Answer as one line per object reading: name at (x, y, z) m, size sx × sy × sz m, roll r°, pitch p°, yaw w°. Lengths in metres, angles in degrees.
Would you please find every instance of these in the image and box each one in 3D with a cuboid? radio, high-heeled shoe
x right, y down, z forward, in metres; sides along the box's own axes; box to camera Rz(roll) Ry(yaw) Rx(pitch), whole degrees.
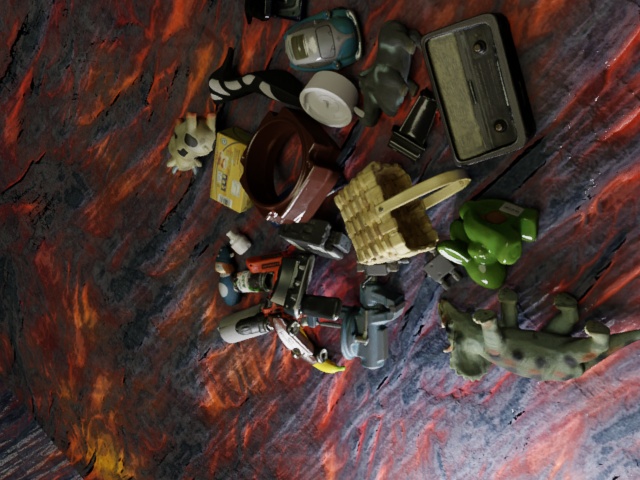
radio at (0.265, -0.249, 0.892) m, size 0.131 × 0.073 × 0.229 m, roll -11°, pitch 106°, yaw 36°
high-heeled shoe at (-0.135, -0.297, 1.131) m, size 0.249 × 0.086 × 0.145 m, roll 37°, pitch 133°, yaw 16°

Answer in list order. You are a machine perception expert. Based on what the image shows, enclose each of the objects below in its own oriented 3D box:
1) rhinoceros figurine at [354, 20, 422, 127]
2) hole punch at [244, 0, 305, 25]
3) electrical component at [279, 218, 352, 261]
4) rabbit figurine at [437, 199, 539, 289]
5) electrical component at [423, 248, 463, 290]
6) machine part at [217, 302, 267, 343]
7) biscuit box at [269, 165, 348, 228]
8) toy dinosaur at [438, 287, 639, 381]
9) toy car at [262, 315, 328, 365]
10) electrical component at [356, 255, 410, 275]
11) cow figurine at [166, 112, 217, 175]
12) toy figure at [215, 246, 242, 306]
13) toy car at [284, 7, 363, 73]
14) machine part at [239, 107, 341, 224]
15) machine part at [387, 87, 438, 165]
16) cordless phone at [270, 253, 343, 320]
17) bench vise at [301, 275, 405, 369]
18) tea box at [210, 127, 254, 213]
rhinoceros figurine at (0.119, -0.292, 0.968) m, size 0.112 × 0.073 × 0.190 m, roll 27°, pitch 124°, yaw 19°
hole punch at (-0.086, -0.476, 1.019) m, size 0.116 × 0.092 × 0.142 m, roll 43°, pitch 138°, yaw 46°
electrical component at (-0.002, -0.003, 1.154) m, size 0.134 × 0.114 × 0.058 m, roll 13°, pitch 80°, yaw 27°
rabbit figurine at (0.297, 0.020, 0.976) m, size 0.159 × 0.121 × 0.170 m, roll 19°, pitch 136°, yaw 27°
electrical component at (0.241, 0.053, 1.084) m, size 0.094 × 0.021 × 0.063 m, roll 48°, pitch 129°, yaw 4°
machine part at (-0.184, 0.217, 1.402) m, size 0.243 × 0.079 × 0.079 m, roll -24°, pitch 97°, yaw 37°
biscuit box at (-0.038, -0.095, 1.169) m, size 0.203 × 0.063 × 0.059 m, roll -30°, pitch 93°, yaw 38°
toy dinosaur at (0.402, 0.199, 0.995) m, size 0.405 × 0.131 × 0.191 m, roll 10°, pitch 129°, yaw 24°
toy car at (-0.059, 0.235, 1.249) m, size 0.089 × 0.053 × 0.202 m, roll 6°, pitch 148°, yaw 37°
electrical component at (0.125, 0.044, 1.117) m, size 0.102 × 0.078 × 0.045 m, roll 0°, pitch 114°, yaw 40°
cow figurine at (-0.301, -0.221, 1.250) m, size 0.195 × 0.085 × 0.127 m, roll 1°, pitch 93°, yaw 57°
toy figure at (-0.239, 0.093, 1.392) m, size 0.064 × 0.058 × 0.154 m, roll -6°, pitch 107°, yaw 17°
toy car at (-0.009, -0.366, 0.998) m, size 0.162 × 0.103 × 0.109 m, roll 0°, pitch 111°, yaw 31°
machine part at (-0.067, -0.149, 1.089) m, size 0.201 × 0.087 × 0.201 m, roll -53°, pitch 53°, yaw 24°
machine part at (0.178, -0.213, 0.990) m, size 0.084 × 0.039 × 0.138 m, roll 41°, pitch 129°, yaw 17°
cordless phone at (-0.013, 0.102, 1.172) m, size 0.184 × 0.088 × 0.146 m, roll 2°, pitch 71°, yaw 49°
bench vise at (0.063, 0.170, 1.196) m, size 0.241 × 0.129 × 0.223 m, roll 3°, pitch 110°, yaw 28°
tea box at (-0.189, -0.161, 1.232) m, size 0.098 × 0.068 × 0.169 m, roll 29°, pitch 123°, yaw 19°
